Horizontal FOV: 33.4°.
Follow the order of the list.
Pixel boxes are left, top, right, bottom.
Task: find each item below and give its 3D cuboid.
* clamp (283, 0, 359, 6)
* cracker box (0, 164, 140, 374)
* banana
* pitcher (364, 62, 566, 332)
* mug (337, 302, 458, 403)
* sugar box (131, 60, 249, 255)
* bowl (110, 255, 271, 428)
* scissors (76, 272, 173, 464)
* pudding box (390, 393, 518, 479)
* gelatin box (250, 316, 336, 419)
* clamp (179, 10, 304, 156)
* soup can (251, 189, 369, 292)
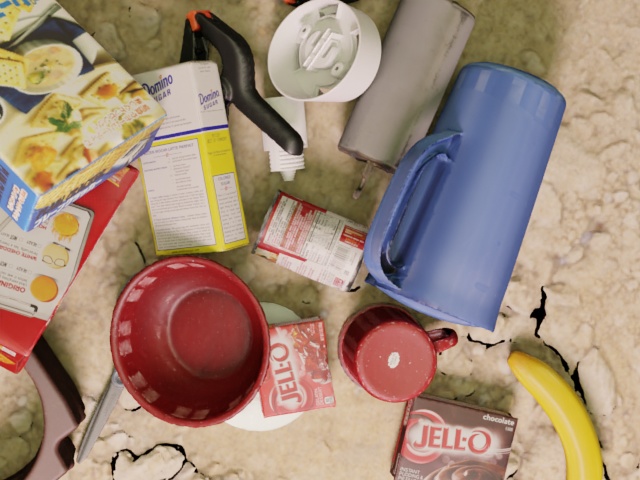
[{"bbox_3d":[0.047,-0.298,1.020,0.210,0.036,0.164,-25,73,12],"label":"clamp"},{"bbox_3d":[-0.286,-0.012,0.959,0.164,0.072,0.213,30,59,-8],"label":"cracker box"},{"bbox_3d":[0.250,0.201,1.098,0.069,0.037,0.198,-17,96,-6],"label":"banana"},{"bbox_3d":[0.138,-0.045,1.017,0.145,0.149,0.243,21,89,3],"label":"pitcher"},{"bbox_3d":[0.080,0.110,1.049,0.117,0.081,0.093,-12,96,-5],"label":"mug"},{"bbox_3d":[-0.127,-0.075,1.009,0.094,0.048,0.176,-5,95,37],"label":"sugar box"},{"bbox_3d":[-0.114,0.092,1.008,0.162,0.055,0.162,2,95,17],"label":"bowl"},{"bbox_3d":[-0.175,0.131,1.057,0.096,0.016,0.202,11,93,-7],"label":"scissors"},{"bbox_3d":[0.135,0.210,1.085,0.113,0.039,0.090,12,92,-7],"label":"pudding box"},{"bbox_3d":[-0.027,0.124,1.043,0.073,0.030,0.089,-8,94,-5],"label":"gelatin box"},{"bbox_3d":[-0.096,-0.133,1.024,0.120,0.039,0.171,-29,83,24],"label":"clamp"},{"bbox_3d":[-0.007,0.001,1.032,0.102,0.068,0.068,22,92,0],"label":"soup can"}]
